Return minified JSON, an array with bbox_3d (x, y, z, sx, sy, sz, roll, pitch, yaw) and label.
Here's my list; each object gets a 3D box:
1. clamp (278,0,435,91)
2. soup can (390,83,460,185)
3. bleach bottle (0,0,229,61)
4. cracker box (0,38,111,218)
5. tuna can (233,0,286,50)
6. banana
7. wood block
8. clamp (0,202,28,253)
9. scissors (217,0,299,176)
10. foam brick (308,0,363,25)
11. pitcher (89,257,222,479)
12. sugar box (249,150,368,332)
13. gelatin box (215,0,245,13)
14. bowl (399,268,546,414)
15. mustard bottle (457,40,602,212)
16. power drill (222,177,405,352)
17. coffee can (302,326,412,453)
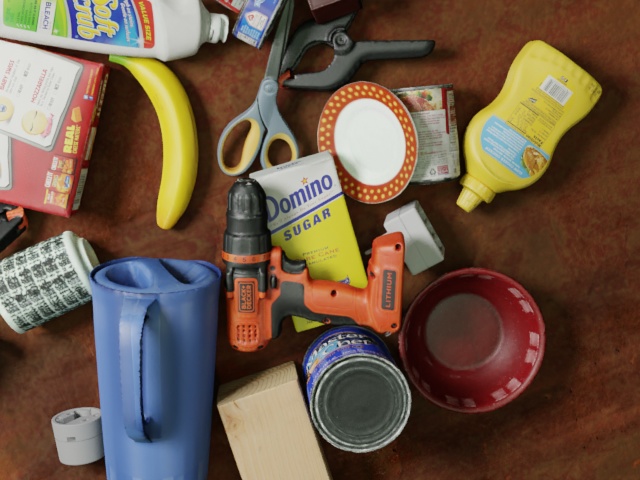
[{"bbox_3d":[0.023,-0.222,1.134,0.171,0.039,0.120,-23,83,1],"label":"clamp"},{"bbox_3d":[0.112,-0.113,1.137,0.068,0.068,0.102,-6,98,-3],"label":"soup can"},{"bbox_3d":[-0.216,-0.240,1.079,0.250,0.068,0.103,5,112,-18],"label":"bleach bottle"},{"bbox_3d":[-0.340,-0.127,1.105,0.213,0.072,0.164,13,95,-4],"label":"cracker box"},{"bbox_3d":[-0.057,-0.242,1.101,0.033,0.086,0.086,27,94,-5],"label":"tuna can"},{"bbox_3d":[-0.164,-0.112,1.138,0.070,0.037,0.198,-13,97,15],"label":"banana"},{"bbox_3d":[-0.037,0.250,1.162,0.091,0.090,0.206,-18,97,-2],"label":"wood block"},{"bbox_3d":[-0.415,-0.006,1.116,0.209,0.036,0.164,-21,67,-13],"label":"clamp"},{"bbox_3d":[-0.039,-0.147,1.124,0.096,0.016,0.202,26,112,-15],"label":"scissors"},{"bbox_3d":[0.007,-0.271,1.096,0.053,0.051,0.078,-19,81,6],"label":"foam brick"},{"bbox_3d":[-0.172,0.146,1.105,0.148,0.145,0.243,-11,109,-40],"label":"pitcher"},{"bbox_3d":[-0.008,0.002,1.146,0.093,0.048,0.176,-17,106,0],"label":"sugar box"},{"bbox_3d":[-0.103,-0.287,1.100,0.089,0.030,0.073,24,96,-43],"label":"gelatin box"},{"bbox_3d":[0.163,0.106,1.173,0.162,0.055,0.162,0,97,-4],"label":"bowl"},{"bbox_3d":[0.210,-0.112,1.148,0.096,0.058,0.191,35,93,-11],"label":"mustard bottle"},{"bbox_3d":[-0.007,0.027,1.099,0.187,0.057,0.184,1,107,3],"label":"power drill"},{"bbox_3d":[0.036,0.154,1.128,0.102,0.140,0.103,0,97,-4],"label":"coffee can"}]
